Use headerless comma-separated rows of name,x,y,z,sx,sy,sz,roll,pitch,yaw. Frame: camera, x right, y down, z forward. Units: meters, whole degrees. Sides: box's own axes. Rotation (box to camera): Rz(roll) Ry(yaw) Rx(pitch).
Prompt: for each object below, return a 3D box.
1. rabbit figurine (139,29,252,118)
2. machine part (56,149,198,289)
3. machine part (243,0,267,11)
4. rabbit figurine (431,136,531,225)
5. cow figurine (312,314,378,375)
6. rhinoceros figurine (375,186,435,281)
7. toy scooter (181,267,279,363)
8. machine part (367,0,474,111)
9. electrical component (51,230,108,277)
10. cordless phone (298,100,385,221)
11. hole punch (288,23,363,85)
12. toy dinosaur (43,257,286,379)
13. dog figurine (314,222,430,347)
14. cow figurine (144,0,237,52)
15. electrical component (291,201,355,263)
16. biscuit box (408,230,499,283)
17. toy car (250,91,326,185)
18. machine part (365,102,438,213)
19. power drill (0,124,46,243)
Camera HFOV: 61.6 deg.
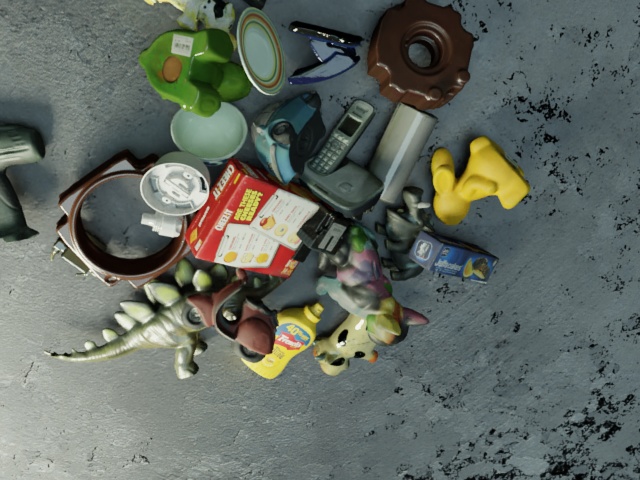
rabbit figurine,-0.183,-0.245,0.830,0.159,0.170,0.121,9,97,25
machine part,-0.320,-0.033,0.913,0.201,0.087,0.201,-36,114,-4
machine part,-0.090,-0.428,0.815,0.084,0.039,0.138,23,109,-16
rabbit figurine,0.274,-0.098,0.993,0.162,0.122,0.173,33,124,-19
cow figurine,0.064,0.202,1.107,0.127,0.086,0.195,24,111,-26
rhinoceros figurine,0.169,-0.009,1.033,0.112,0.073,0.190,-9,117,-6
toy scooter,-0.141,0.127,0.955,0.184,0.075,0.135,34,90,-15
machine part,0.164,-0.302,0.872,0.179,0.056,0.179,1,87,-10
electrical component,-0.430,0.022,0.963,0.102,0.045,0.078,36,76,-25
cordless phone,0.063,-0.139,0.925,0.184,0.147,0.088,-57,149,7
hole punch,0.006,-0.289,0.849,0.116,0.142,0.092,10,111,1
toy dinosaur,-0.270,0.150,1.019,0.471,0.105,0.198,-28,109,-7
dog figurine,0.098,0.086,0.979,0.108,0.219,0.191,-12,122,-37
cow figurine,-0.185,-0.364,0.816,0.167,0.068,0.098,30,96,-23
electrical component,-0.002,-0.003,0.944,0.074,0.048,0.119,25,104,-49
biscuit box,0.259,0.034,1.032,0.202,0.063,0.059,12,110,-42
toy car,-0.062,-0.180,0.893,0.103,0.161,0.109,18,153,21
machine part,0.139,-0.155,0.960,0.079,0.079,0.243,19,109,-17
power drill,-0.552,-0.084,0.856,0.232,0.086,0.207,-12,92,-10
